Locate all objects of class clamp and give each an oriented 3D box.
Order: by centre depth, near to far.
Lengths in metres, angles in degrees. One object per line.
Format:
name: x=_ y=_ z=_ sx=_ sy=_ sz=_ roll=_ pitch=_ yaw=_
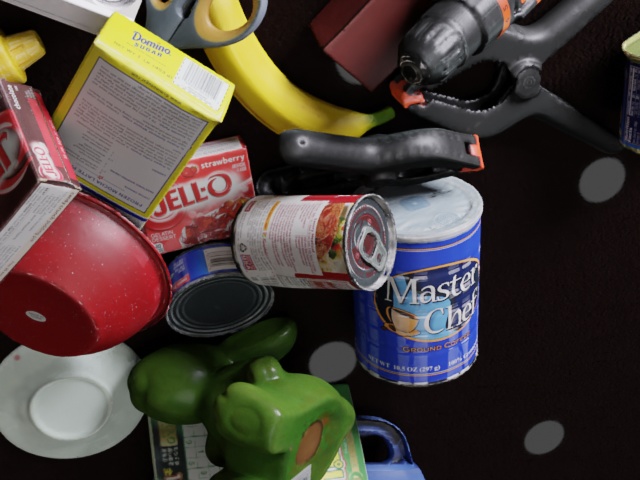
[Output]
clamp: x=0.034 y=-0.056 z=0.797 sx=0.171 sy=0.120 sz=0.039 roll=-1 pitch=83 yaw=-20
clamp: x=0.157 y=-0.137 z=0.813 sx=0.209 sy=0.036 sz=0.165 roll=-5 pitch=119 yaw=-17

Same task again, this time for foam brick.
foam brick: x=0.039 y=-0.156 z=0.761 sx=0.078 sy=0.051 sz=0.053 roll=-45 pitch=122 yaw=12

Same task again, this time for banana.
banana: x=-0.034 y=-0.122 z=0.772 sx=0.197 sy=0.037 sz=0.069 roll=36 pitch=85 yaw=-31

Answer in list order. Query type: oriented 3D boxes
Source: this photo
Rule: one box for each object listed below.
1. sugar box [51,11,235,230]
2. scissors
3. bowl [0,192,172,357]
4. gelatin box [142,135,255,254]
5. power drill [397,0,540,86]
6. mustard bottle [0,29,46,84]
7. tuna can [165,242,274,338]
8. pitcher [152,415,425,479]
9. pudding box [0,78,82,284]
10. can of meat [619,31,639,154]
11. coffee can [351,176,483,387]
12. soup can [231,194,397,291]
sugar box: x=-0.140 y=-0.062 z=0.724 sx=0.093 sy=0.048 sz=0.176 roll=32 pitch=134 yaw=-14
scissors: x=-0.102 y=-0.121 z=0.733 sx=0.096 sy=0.016 sz=0.202 roll=29 pitch=116 yaw=8
bowl: x=-0.190 y=0.034 z=0.759 sx=0.162 sy=0.055 sz=0.162 roll=12 pitch=138 yaw=10
gelatin box: x=-0.095 y=-0.033 z=0.807 sx=0.089 sy=0.030 sz=0.073 roll=-13 pitch=122 yaw=-8
power drill: x=0.085 y=-0.217 z=0.695 sx=0.184 sy=0.057 sz=0.187 roll=-48 pitch=127 yaw=-30
mustard bottle: x=-0.272 y=-0.091 z=0.707 sx=0.191 sy=0.058 sz=0.096 roll=-25 pitch=125 yaw=0
tuna can: x=-0.081 y=0.039 z=0.833 sx=0.086 sy=0.034 sz=0.086 roll=-12 pitch=145 yaw=-8
pitcher: x=-0.029 y=0.248 z=0.941 sx=0.242 sy=0.149 sz=0.145 roll=5 pitch=133 yaw=-15
pudding box: x=-0.210 y=-0.033 z=0.687 sx=0.039 sy=0.090 sz=0.114 roll=11 pitch=132 yaw=-48
can of meat: x=0.275 y=-0.121 z=0.825 sx=0.101 sy=0.058 sz=0.084 roll=-35 pitch=134 yaw=-35
coffee can: x=0.076 y=0.030 z=0.848 sx=0.102 sy=0.103 sz=0.140 roll=-10 pitch=121 yaw=-10
soup can: x=-0.005 y=0.001 z=0.769 sx=0.102 sy=0.068 sz=0.068 roll=1 pitch=131 yaw=35
